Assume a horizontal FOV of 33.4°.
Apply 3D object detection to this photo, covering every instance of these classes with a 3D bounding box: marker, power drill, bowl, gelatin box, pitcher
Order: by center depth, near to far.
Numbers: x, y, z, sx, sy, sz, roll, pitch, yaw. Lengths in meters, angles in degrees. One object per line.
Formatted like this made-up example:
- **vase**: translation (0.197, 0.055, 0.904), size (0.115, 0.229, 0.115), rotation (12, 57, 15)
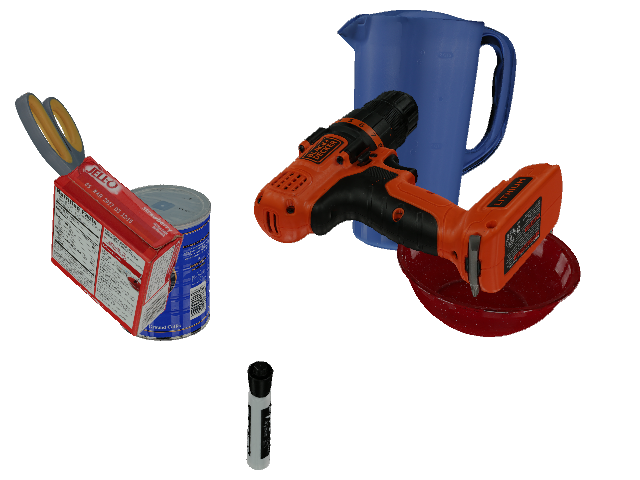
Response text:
- **gelatin box**: translation (-0.119, 0.004, 0.617), size (0.030, 0.073, 0.089), rotation (-43, -14, -34)
- **power drill**: translation (0.072, -0.041, 0.766), size (0.188, 0.057, 0.184), rotation (18, 45, 32)
- **marker**: translation (-0.047, 0.135, 0.821), size (0.020, 0.121, 0.020), rotation (2, 44, -2)
- **bowl**: translation (0.146, 0.037, 0.955), size (0.162, 0.055, 0.162), rotation (2, 32, -2)
- **pitcher**: translation (0.105, -0.116, 1.115), size (0.149, 0.243, 0.144), rotation (11, 15, 33)

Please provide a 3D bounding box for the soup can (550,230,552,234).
- **soup can**: translation (0.226, 0.025, 1.209), size (0.068, 0.102, 0.068), rotation (-2, 29, 1)

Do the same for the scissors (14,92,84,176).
- **scissors**: translation (-0.205, -0.046, 0.944), size (0.016, 0.201, 0.096), rotation (-25, 23, 10)

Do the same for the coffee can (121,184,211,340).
- **coffee can**: translation (-0.171, 0.023, 1.165), size (0.103, 0.140, 0.103), rotation (3, 27, -2)
